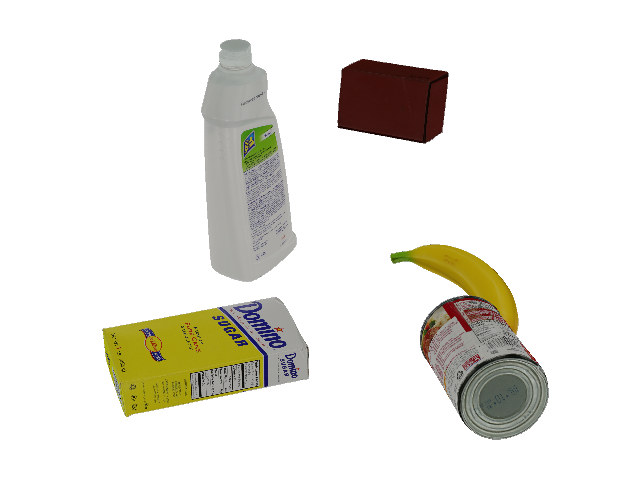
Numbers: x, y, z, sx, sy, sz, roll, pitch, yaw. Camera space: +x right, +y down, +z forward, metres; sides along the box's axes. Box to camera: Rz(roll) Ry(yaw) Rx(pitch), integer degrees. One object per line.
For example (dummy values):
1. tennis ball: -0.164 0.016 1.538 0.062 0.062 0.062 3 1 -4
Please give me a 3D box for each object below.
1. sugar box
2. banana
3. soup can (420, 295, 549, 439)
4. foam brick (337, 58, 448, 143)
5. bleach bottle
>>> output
1. sugar box: -0.107 0.105 0.998 0.176 0.048 0.093 -12 33 -16
2. banana: 0.155 0.050 1.116 0.069 0.037 0.198 -35 39 -13
3. soup can: 0.119 0.091 0.784 0.068 0.068 0.102 0 21 -11
4. foam brick: 0.059 -0.115 0.874 0.078 0.051 0.052 13 22 21
5. bleach bottle: -0.075 -0.085 1.085 0.068 0.251 0.102 19 39 26
